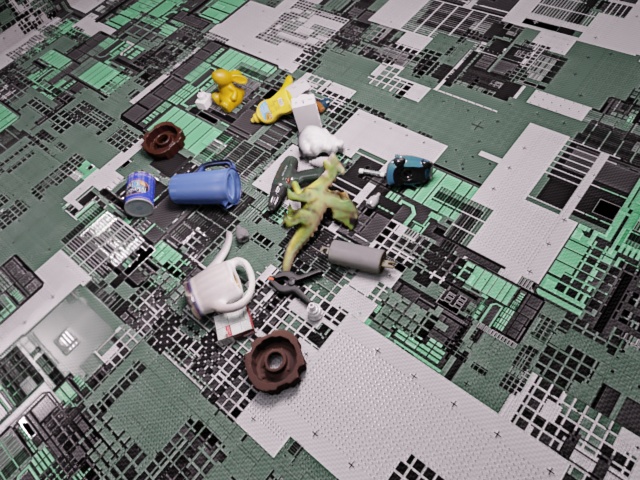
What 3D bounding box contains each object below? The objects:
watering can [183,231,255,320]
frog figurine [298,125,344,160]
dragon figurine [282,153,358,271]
[{"bbox_3d":[-0.327,0.117,1.639,0.225,0.102,0.355,-26,41,-5],"label":"watering can"},{"bbox_3d":[0.002,-0.359,1.890,0.159,0.120,0.140,5,36,30],"label":"frog figurine"},{"bbox_3d":[0.005,-0.085,1.690,0.243,0.121,0.413,4,82,0],"label":"dragon figurine"}]
